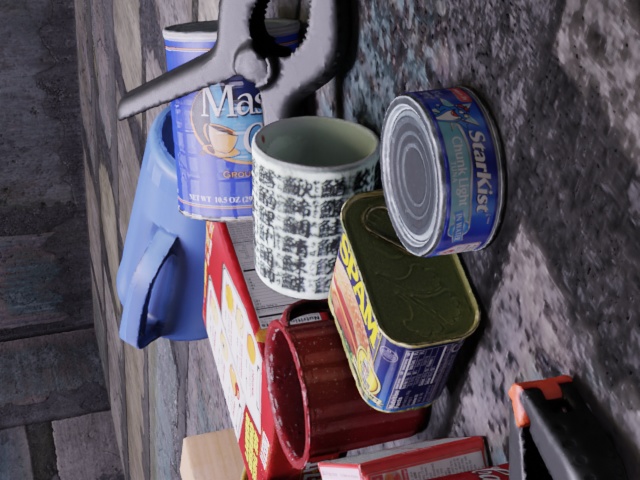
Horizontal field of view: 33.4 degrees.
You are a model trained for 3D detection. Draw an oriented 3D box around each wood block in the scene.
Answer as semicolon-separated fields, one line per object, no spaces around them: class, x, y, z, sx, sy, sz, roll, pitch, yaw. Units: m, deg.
wood block;-0.074;0.298;1.058;0.091;0.090;0.206;106;151;-55

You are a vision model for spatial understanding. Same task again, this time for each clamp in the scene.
clamp;-0.032;-0.109;0.718;0.164;0.036;0.210;41;121;4
clamp;0.110;0.147;0.454;0.120;0.039;0.171;121;144;-55

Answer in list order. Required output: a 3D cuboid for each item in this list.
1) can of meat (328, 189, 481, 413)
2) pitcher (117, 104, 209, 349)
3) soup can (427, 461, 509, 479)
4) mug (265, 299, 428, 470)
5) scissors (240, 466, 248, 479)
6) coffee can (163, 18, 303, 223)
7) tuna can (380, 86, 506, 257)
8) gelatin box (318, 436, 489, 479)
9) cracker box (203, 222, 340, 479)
can of meat;0.043;0.036;0.601;0.084;0.057;0.102;100;156;-53
pitcher;-0.122;-0.011;1.001;0.243;0.144;0.149;110;148;-52
soup can;0.056;0.151;0.524;0.069;0.102;0.068;173;90;-74
mug;0.013;0.082;0.676;0.117;0.081;0.093;-114;23;-44
scissors;-0.046;0.170;1.014;0.096;0.016;0.201;-49;18;24
coffee can;-0.063;-0.094;0.815;0.103;0.102;0.140;-139;44;-67
tuna can;0.060;-0.035;0.547;0.086;0.033;0.086;172;90;-74
gelatin box;0.046;0.133;0.603;0.089;0.073;0.030;141;119;-71
cracker box;-0.040;0.088;0.882;0.164;0.072;0.214;99;156;-46
